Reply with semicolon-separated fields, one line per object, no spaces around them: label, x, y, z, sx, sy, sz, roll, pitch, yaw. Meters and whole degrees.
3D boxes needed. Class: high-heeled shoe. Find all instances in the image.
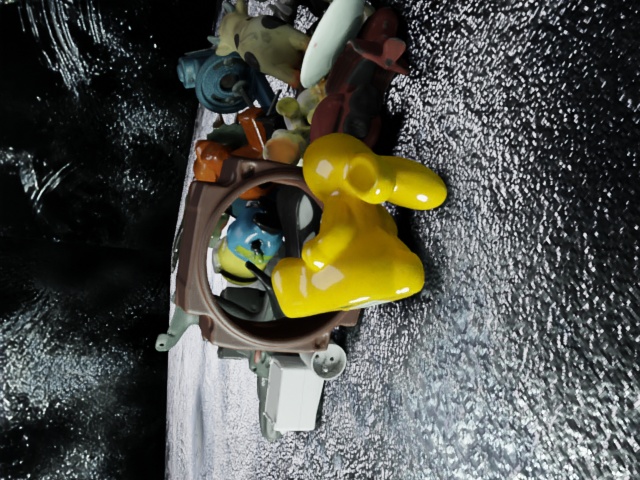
high-heeled shoe;-0.001;-0.002;0.721;0.086;0.145;0.249;-5;50;57

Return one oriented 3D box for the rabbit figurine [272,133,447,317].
rabbit figurine;0.027;-0.024;0.495;0.162;0.122;0.173;-32;63;51

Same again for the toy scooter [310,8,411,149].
toy scooter;0.046;-0.155;0.563;0.135;0.075;0.183;-123;52;-73

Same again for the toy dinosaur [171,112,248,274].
toy dinosaur;-0.212;-0.122;1.111;0.405;0.131;0.192;-79;1;-49

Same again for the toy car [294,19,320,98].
toy car;-0.019;-0.241;0.829;0.089;0.053;0.202;-174;89;-74

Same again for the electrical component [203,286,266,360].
electrical component;-0.117;0.133;0.854;0.058;0.134;0.115;140;134;-66

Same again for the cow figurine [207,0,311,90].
cow figurine;-0.086;-0.275;0.752;0.085;0.127;0.195;-61;22;13

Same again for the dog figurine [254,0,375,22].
dog figurine;-0.018;-0.350;0.650;0.172;0.190;0.121;-104;28;-49

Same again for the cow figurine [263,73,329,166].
cow figurine;-0.019;-0.142;0.686;0.167;0.068;0.098;-57;-8;-21

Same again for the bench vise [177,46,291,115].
bench vise;-0.111;-0.260;0.898;0.241;0.223;0.128;61;144;34

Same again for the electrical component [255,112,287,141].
electrical component;-0.038;-0.132;0.761;0.048;0.075;0.119;15;129;45

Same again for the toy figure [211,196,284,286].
toy figure;-0.104;0.010;0.803;0.180;0.089;0.082;-41;4;47

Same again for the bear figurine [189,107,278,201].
bear figurine;-0.147;-0.128;0.830;0.196;0.131;0.120;22;63;46

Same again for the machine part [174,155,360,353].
machine part;-0.048;0.017;0.590;0.087;0.201;0.200;-164;83;-68

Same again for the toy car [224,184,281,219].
toy car;-0.087;-0.068;0.893;0.162;0.109;0.103;5;71;62

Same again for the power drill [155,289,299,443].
power drill;-0.122;0.150;0.764;0.086;0.207;0.232;45;-120;-79

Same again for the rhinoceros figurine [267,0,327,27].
rhinoceros figurine;-0.014;-0.396;0.776;0.190;0.112;0.073;-68;25;17
